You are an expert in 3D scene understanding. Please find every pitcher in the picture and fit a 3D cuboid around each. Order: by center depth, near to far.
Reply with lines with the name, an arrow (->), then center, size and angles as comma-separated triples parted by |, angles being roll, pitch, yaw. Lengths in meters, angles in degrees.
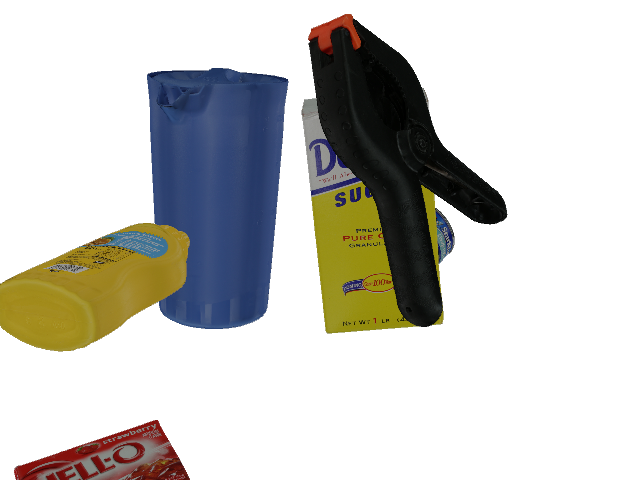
pitcher -> -0.096, -0.046, 1.041 | 0.149, 0.243, 0.145 | -2, 15, -17

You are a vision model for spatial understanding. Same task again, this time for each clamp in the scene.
clamp -> 0.042, -0.039, 0.591 | 0.039, 0.171, 0.120 | -22, 28, 37

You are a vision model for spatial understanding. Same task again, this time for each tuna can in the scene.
tuna can -> 0.109, -0.006, 1.226 | 0.086, 0.086, 0.033 | 0, 35, 48

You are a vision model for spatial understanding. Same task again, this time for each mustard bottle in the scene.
mustard bottle -> -0.164, 0.027, 0.861 | 0.096, 0.058, 0.191 | 4, 19, 26

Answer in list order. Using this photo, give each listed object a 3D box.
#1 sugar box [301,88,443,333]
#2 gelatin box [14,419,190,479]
sugar box -> 0.040, -0.021, 0.799 | 0.093, 0.176, 0.048 | -6, 22, 4
gelatin box -> -0.121, 0.143, 0.603 | 0.089, 0.030, 0.073 | -16, 28, -20
